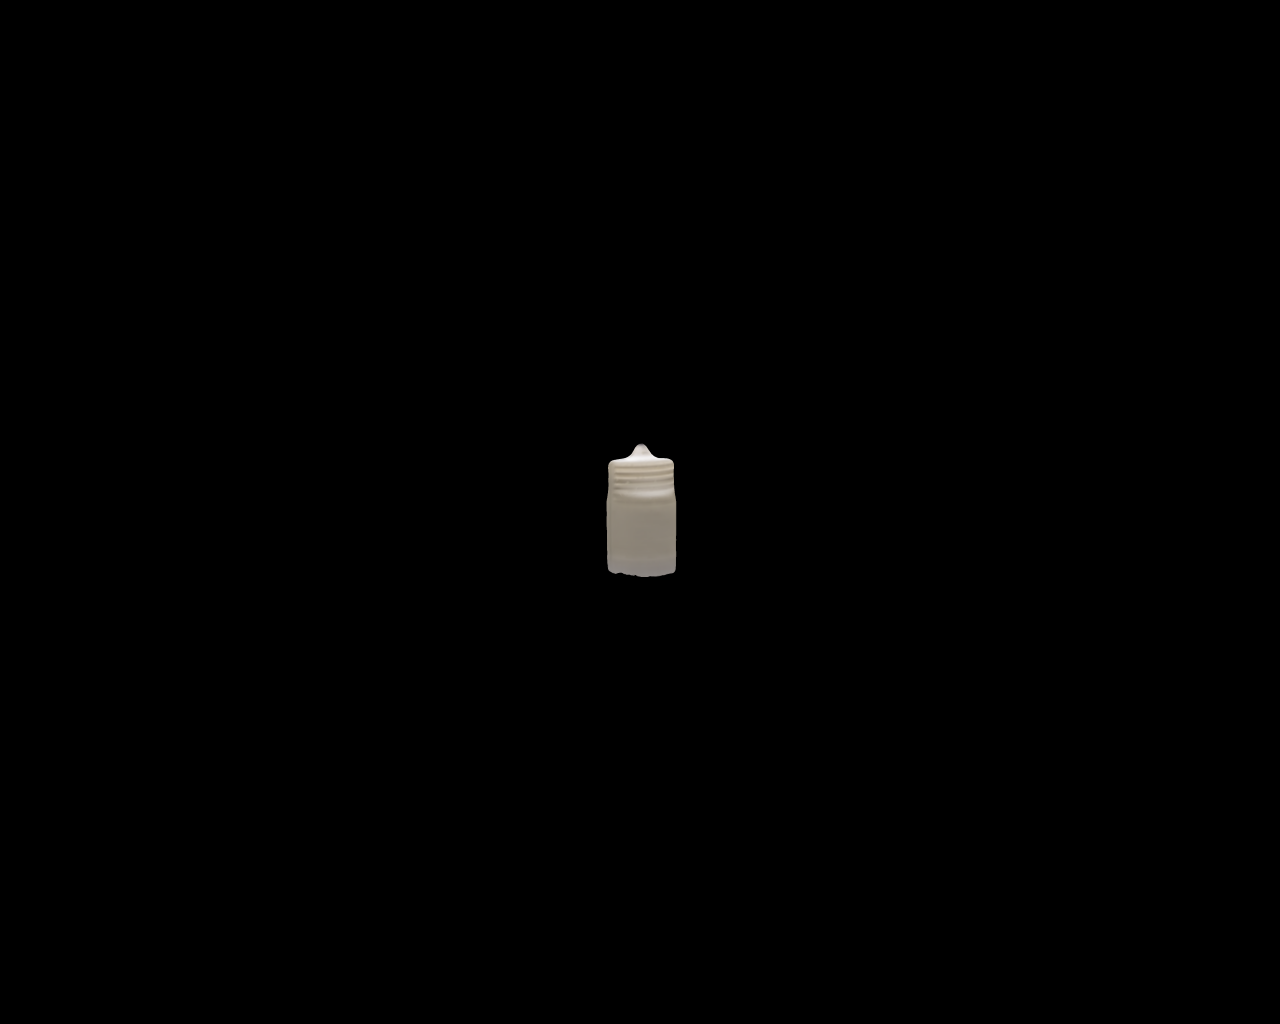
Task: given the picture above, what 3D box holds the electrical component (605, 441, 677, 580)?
[{"bbox_3d":[0.001,-0.003,0.650,0.043,0.080,0.043,0,7,0],"label":"electrical component"}]
